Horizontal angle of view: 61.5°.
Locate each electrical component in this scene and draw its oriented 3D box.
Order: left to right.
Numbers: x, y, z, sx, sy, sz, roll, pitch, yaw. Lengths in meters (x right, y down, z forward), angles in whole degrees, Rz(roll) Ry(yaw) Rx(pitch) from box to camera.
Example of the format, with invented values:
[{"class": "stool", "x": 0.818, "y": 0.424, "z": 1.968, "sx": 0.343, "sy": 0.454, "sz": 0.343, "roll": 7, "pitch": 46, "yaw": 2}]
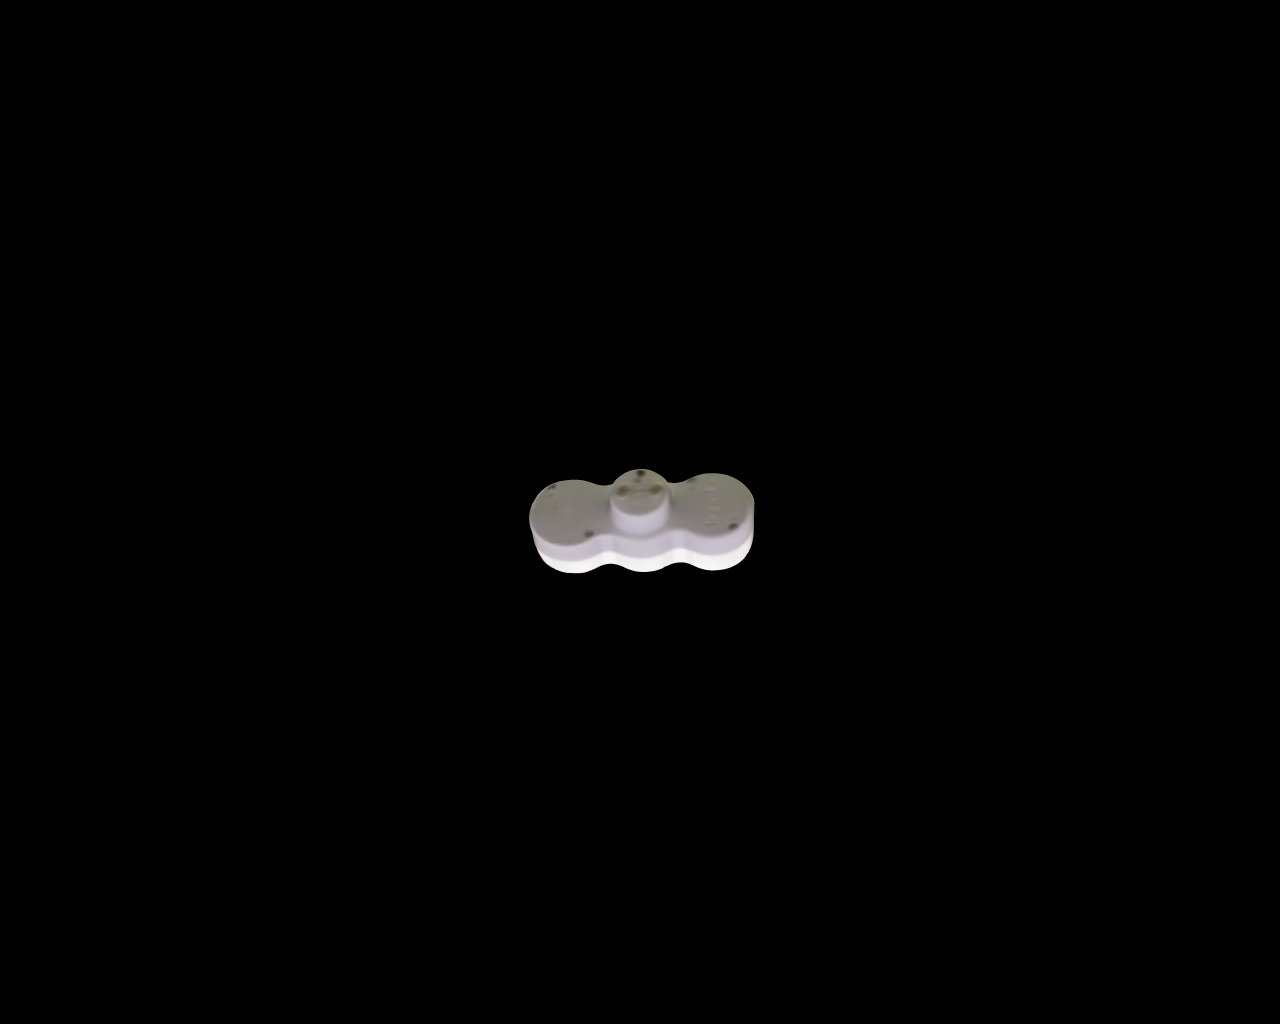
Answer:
[{"class": "electrical component", "x": 0.001, "y": -0.003, "z": 0.650, "sx": 0.138, "sy": 0.052, "sz": 0.073, "roll": -2, "pitch": -35, "yaw": 2}]
